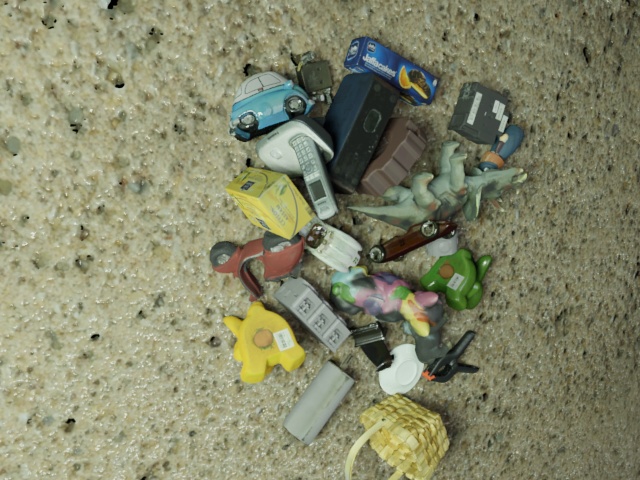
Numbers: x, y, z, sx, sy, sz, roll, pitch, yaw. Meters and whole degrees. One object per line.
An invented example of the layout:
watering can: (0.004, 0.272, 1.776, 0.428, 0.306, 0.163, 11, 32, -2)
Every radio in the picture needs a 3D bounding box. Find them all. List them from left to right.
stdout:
radio: (0.055, -0.203, 1.029, 0.073, 0.131, 0.229, 25, 88, -29)

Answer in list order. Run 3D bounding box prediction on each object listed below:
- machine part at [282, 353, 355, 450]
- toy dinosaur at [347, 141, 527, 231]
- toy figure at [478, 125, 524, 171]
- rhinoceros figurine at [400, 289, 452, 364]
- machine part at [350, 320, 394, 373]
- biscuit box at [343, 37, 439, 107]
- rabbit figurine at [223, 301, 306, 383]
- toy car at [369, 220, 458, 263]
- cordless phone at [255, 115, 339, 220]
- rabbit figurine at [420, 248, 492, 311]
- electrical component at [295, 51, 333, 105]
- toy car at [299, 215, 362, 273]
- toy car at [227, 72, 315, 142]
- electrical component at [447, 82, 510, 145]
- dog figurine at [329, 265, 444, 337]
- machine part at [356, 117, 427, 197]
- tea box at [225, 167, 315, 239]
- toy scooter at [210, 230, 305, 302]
machine part: (-0.002, 0.346, 1.150, 0.079, 0.079, 0.243, 41, 80, -29)
toy dinosaur: (0.244, -0.085, 1.171, 0.405, 0.131, 0.192, -25, 118, -13)
toy figure: (0.422, -0.201, 1.271, 0.064, 0.058, 0.154, 42, 85, -23)
rhinoceros figurine: (0.239, 0.198, 1.255, 0.112, 0.073, 0.190, -24, 111, -15)
machine part: (0.125, 0.238, 1.205, 0.084, 0.039, 0.138, -21, 121, 11)
biscuit box: (0.146, -0.338, 1.089, 0.202, 0.059, 0.062, 18, 92, -30)
rabbit figurine: (-0.121, 0.203, 1.023, 0.122, 0.173, 0.162, -27, 68, -22)
toy car: (0.192, 0.000, 1.125, 0.089, 0.202, 0.053, 3, 65, -46)
cordless phone: (-0.030, -0.117, 0.959, 0.089, 0.147, 0.184, -13, 85, -44)
rabbit figurine: (0.334, 0.096, 1.275, 0.170, 0.121, 0.159, 40, 73, -47)
electrical component: (-0.012, -0.305, 1.020, 0.078, 0.045, 0.102, -15, 108, -23)
toy car: (-0.002, -0.003, 1.074, 0.201, 0.056, 0.073, 32, 85, -20)
toy car: (-0.098, -0.245, 0.964, 0.162, 0.109, 0.103, -19, 90, -12)
electrical component: (0.367, -0.281, 1.223, 0.134, 0.058, 0.114, 18, 94, -30)
dog figurine: (0.143, 0.124, 1.099, 0.191, 0.219, 0.108, 15, 90, -31)
machine part: (0.123, -0.165, 1.055, 0.056, 0.179, 0.179, 41, 81, -27)
tea box: (-0.093, -0.069, 0.957, 0.068, 0.170, 0.098, -44, 116, -15)
toy scooter: (-0.107, 0.051, 1.015, 0.184, 0.075, 0.135, -15, 116, 5)
